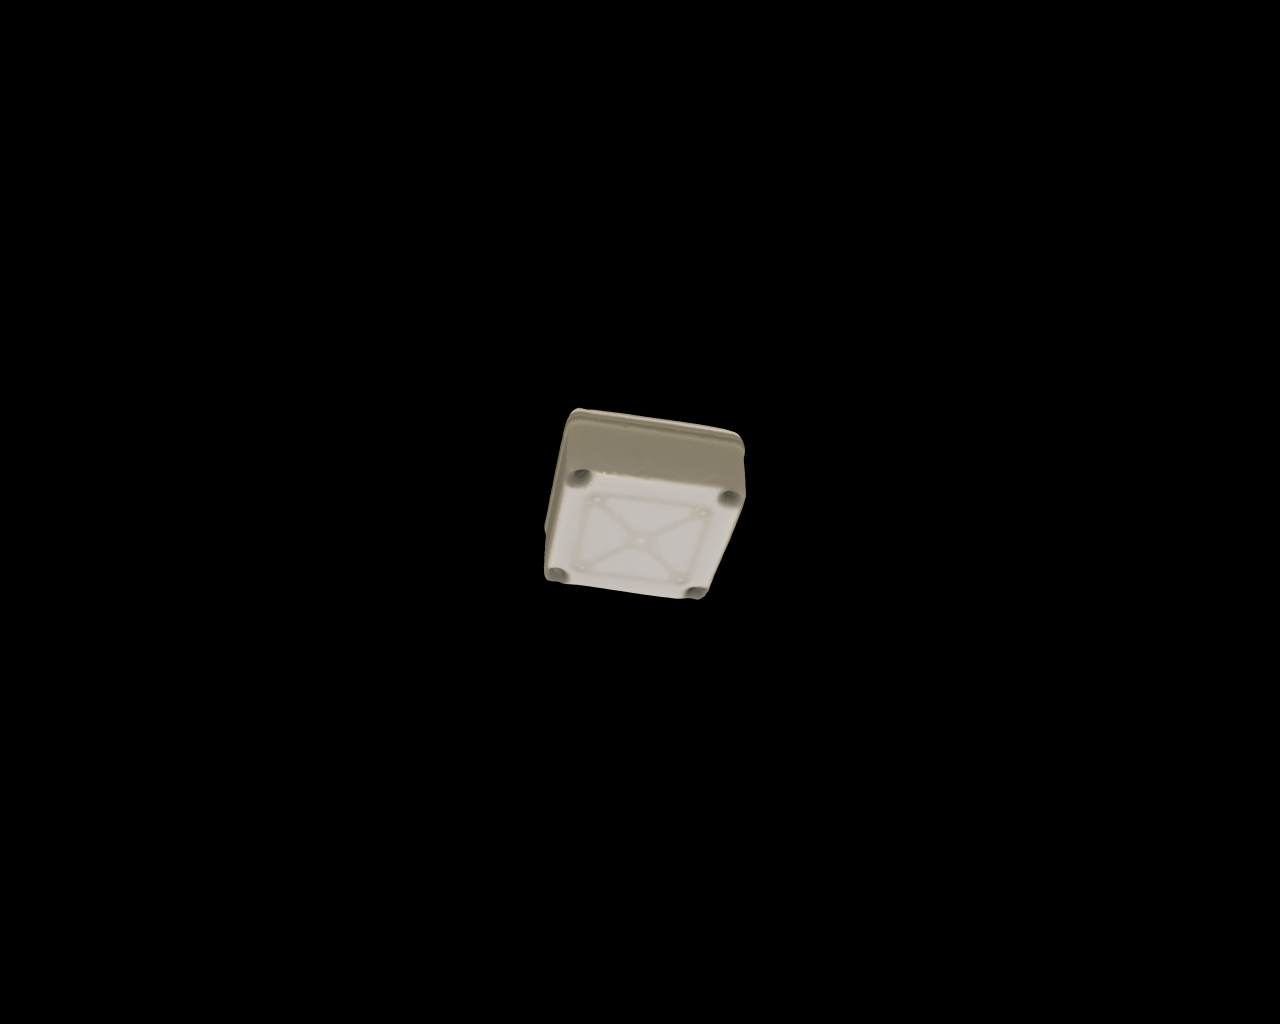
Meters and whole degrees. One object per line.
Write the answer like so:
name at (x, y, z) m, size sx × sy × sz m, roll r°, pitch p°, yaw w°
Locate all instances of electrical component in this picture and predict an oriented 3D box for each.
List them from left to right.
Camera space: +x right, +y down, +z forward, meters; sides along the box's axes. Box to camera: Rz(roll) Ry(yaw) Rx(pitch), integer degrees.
electrical component at (0.001, -0.003, 0.650) m, size 0.109 × 0.056 × 0.108 m, roll 8°, pitch -43°, yaw -8°
